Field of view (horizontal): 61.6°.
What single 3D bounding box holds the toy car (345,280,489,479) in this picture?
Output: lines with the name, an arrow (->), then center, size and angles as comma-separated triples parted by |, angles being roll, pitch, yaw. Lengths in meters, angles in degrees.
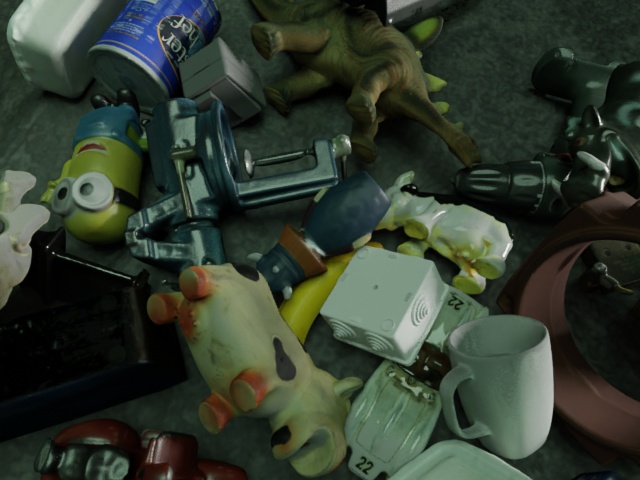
toy car -> 0.089, 0.131, 0.506 | 0.074, 0.056, 0.202 | 32, 68, 13

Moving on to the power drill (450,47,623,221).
power drill -> 0.275, -0.117, 0.612 | 0.232, 0.086, 0.207 | 13, 62, 4

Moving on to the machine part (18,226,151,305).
machine part -> -0.240, 0.037, 0.542 | 0.139, 0.084, 0.039 | 21, 23, -2

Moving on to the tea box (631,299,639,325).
tea box -> 0.391, 0.051, 0.494 | 0.170, 0.098, 0.068 | -29, 65, 15

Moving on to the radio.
radio -> -0.245, 0.117, 0.466 | 0.230, 0.131, 0.073 | -18, 68, -9

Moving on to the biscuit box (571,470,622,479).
biscuit box -> 0.171, 0.266, 0.441 | 0.203, 0.062, 0.059 | -24, 67, -12

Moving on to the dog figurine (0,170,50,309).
dog figurine -> -0.304, 0.049, 0.454 | 0.121, 0.190, 0.172 | 9, 24, -21

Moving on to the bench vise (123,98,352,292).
bench vise -> -0.081, -0.053, 0.558 | 0.241, 0.128, 0.223 | -12, 68, -1

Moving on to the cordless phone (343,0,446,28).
cordless phone -> 0.055, -0.335, 0.624 | 0.146, 0.088, 0.184 | -33, 56, -26

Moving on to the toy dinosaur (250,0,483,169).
toy dinosaur -> 0.018, -0.238, 0.657 | 0.198, 0.105, 0.472 | -38, 67, -25

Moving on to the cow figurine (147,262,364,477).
cow figurine -> -0.043, 0.107, 0.453 | 0.127, 0.085, 0.195 | -14, 67, -54

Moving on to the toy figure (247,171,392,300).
toy figure -> 0.000, -0.001, 0.521 | 0.154, 0.057, 0.064 | -41, 51, 4

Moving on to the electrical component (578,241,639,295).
electrical component -> 0.322, 0.023, 0.566 | 0.102, 0.045, 0.078 | -9, 67, -5

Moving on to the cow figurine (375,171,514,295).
cow figurine -> 0.121, -0.022, 0.569 | 0.167, 0.068, 0.098 | 30, 55, 9

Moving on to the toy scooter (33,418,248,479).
toy scooter -> -0.152, 0.186, 0.434 | 0.184, 0.135, 0.075 | 7, 67, 4

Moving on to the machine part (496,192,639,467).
machine part -> 0.262, 0.075, 0.443 | 0.087, 0.201, 0.201 | -13, 54, -35

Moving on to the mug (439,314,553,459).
mug -> 0.151, 0.132, 0.454 | 0.109, 0.081, 0.107 | -24, 105, -34

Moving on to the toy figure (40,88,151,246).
toy figure -> -0.229, -0.080, 0.587 | 0.082, 0.089, 0.180 | -23, 50, 29

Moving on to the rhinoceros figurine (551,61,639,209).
rhinoceros figurine -> 0.304, -0.106, 0.536 | 0.112, 0.073, 0.190 | 32, 70, 7
